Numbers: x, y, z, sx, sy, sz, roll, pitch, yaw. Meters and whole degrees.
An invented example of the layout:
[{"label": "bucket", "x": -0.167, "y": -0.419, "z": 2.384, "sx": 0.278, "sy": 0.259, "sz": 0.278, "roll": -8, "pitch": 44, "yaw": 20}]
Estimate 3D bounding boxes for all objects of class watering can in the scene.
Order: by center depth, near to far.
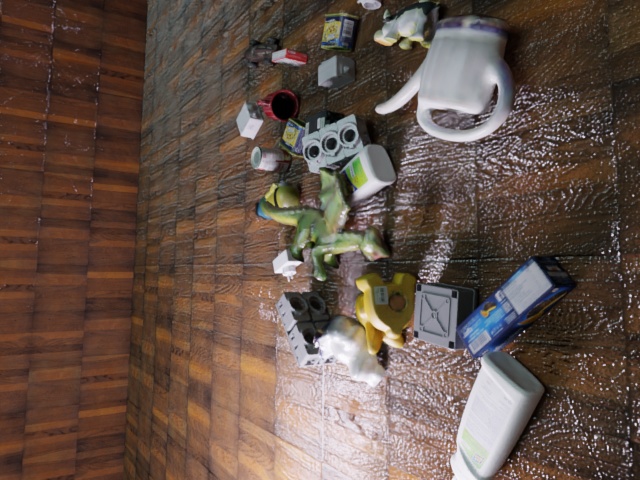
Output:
[{"label": "watering can", "x": 0.228, "y": -0.308, "z": 0.967, "sx": 0.104, "sy": 0.222, "sz": 0.352, "roll": 5, "pitch": 16, "yaw": -34}]

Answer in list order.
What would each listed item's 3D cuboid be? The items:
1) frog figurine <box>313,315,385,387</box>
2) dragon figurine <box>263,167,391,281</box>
[{"label": "frog figurine", "x": 0.079, "y": 0.243, "z": 1.146, "sx": 0.160, "sy": 0.134, "sz": 0.125, "roll": 19, "pitch": 38, "yaw": 22}, {"label": "dragon figurine", "x": 0.004, "y": -0.062, "z": 1.235, "sx": 0.123, "sy": 0.238, "sz": 0.416, "roll": -9, "pitch": 42, "yaw": -46}]
